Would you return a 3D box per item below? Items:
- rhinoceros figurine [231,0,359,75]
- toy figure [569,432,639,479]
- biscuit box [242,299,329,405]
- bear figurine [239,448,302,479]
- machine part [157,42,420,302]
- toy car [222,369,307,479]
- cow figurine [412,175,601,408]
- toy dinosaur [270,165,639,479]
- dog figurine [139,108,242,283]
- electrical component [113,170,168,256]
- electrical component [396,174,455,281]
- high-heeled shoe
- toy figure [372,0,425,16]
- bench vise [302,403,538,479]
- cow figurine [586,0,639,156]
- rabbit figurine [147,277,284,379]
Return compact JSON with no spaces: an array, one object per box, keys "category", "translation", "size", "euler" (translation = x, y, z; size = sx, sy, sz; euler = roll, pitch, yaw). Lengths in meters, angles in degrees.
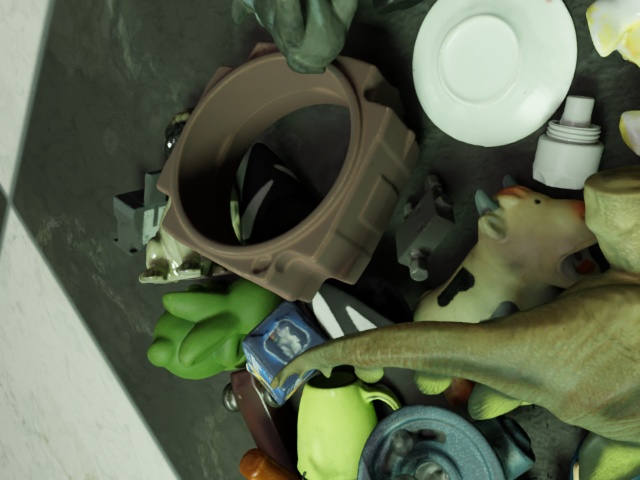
[{"category":"rhinoceros figurine","translation":[-0.038,-0.213,0.427],"size":[0.190,0.073,0.112],"euler":[55,165,24]},{"category":"toy figure","translation":[0.220,0.205,0.428],"size":[0.064,0.058,0.154],"euler":[21,116,8]},{"category":"biscuit box","translation":[-0.037,0.121,0.550],"size":[0.059,0.063,0.202],"euler":[46,163,12]},{"category":"bear figurine","translation":[-0.010,0.311,0.549],"size":[0.132,0.120,0.196],"euler":[37,160,-26]},{"category":"machine part","translation":[-0.033,-0.064,0.472],"size":[0.202,0.087,0.201],"euler":[24,85,34]},{"category":"toy car","translation":[-0.053,0.250,0.682],"size":[0.089,0.053,0.202],"euler":[-21,95,38]},{"category":"cow figurine","translation":[0.142,0.037,0.425],"size":[0.127,0.085,0.195],"euler":[51,135,13]},{"category":"toy dinosaur","translation":[0.190,0.067,0.307],"size":[0.472,0.105,0.198],"euler":[4,126,13]},{"category":"dog figurine","translation":[-0.160,-0.047,0.655],"size":[0.172,0.121,0.190],"euler":[-14,81,39]},{"category":"electrical component","translation":[-0.234,-0.043,0.721],"size":[0.048,0.075,0.119],"euler":[30,126,29]},{"category":"electrical component","translation":[0.089,-0.011,0.452],"size":[0.021,0.094,0.063],"euler":[23,129,-14]},{"category":"high-heeled shoe","translation":[-0.001,-0.002,0.503],"size":[0.145,0.086,0.248],"euler":[-32,78,56]},{"category":"toy figure","translation":[0.036,-0.265,0.411],"size":[0.089,0.082,0.180],"euler":[-6,105,47]},{"category":"bench vise","translation":[0.050,0.206,0.410],"size":[0.224,0.240,0.129],"euler":[-34,58,20]},{"category":"cow figurine","translation":[0.232,-0.084,0.317],"size":[0.098,0.068,0.167],"euler":[-22,91,37]},{"category":"rabbit figurine","translation":[-0.116,0.085,0.631],"size":[0.170,0.159,0.121],"euler":[-32,73,27]}]
